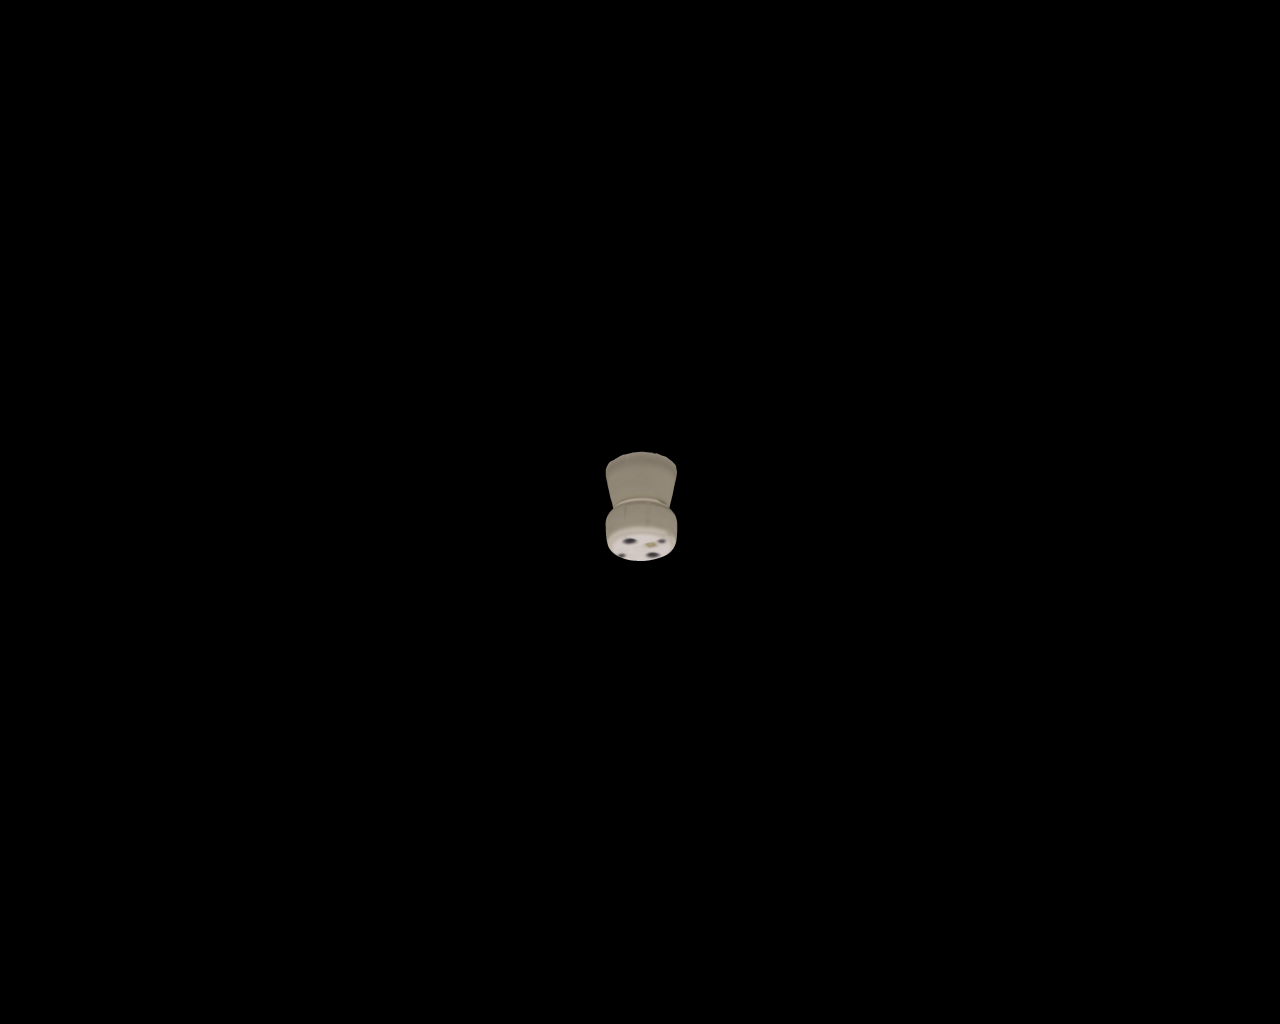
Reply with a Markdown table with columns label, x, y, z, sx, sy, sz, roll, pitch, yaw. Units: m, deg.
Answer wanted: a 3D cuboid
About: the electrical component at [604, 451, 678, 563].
| label | x | y | z | sx | sy | sz | roll | pitch | yaw |
| --- | --- | --- | --- | --- | --- | --- | --- | --- | --- |
| electrical component | 0.001 | -0.003 | 0.650 | 0.045 | 0.055 | 0.044 | 0 | -29 | 0 |
